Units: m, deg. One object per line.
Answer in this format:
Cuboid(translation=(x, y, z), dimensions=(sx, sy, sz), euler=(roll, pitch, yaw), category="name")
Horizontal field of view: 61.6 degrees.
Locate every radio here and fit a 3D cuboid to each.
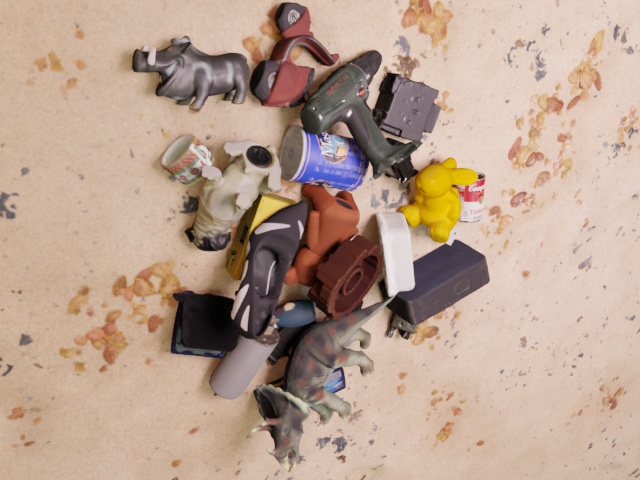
Cuboid(translation=(0.262, 0.093, 1.219), dimensions=(0.230, 0.131, 0.073), euler=(-29, 119, -14), category="radio")

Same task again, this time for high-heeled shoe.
Cuboid(translation=(-0.080, 0.051, 0.942), dimensions=(0.086, 0.145, 0.248), euler=(29, 97, -32), category="high-heeled shoe")

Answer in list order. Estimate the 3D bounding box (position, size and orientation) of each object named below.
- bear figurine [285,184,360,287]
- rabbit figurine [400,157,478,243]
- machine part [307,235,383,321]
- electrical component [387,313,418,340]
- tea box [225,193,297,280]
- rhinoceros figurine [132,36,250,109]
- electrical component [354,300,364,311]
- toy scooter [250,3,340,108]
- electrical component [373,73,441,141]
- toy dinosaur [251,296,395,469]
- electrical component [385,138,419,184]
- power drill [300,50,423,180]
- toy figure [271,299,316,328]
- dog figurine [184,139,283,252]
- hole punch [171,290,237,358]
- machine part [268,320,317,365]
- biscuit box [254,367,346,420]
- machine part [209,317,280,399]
Cuboid(translation=(-0.001, -0.001, 1.072), dimensions=(0.120, 0.132, 0.195), euler=(14, 118, -29), category="bear figurine")
Cuboid(translation=(0.251, -0.097, 1.118), dimensions=(0.162, 0.122, 0.173), euler=(-42, 144, -5), category="rabbit figurine")
Cuboid(translation=(0.053, 0.074, 1.055), dimensions=(0.179, 0.056, 0.179), euler=(-39, 149, -29), category="machine part")
Cuboid(translation=(0.209, 0.191, 1.286), dimensions=(0.078, 0.045, 0.102), euler=(14, 102, -1), category="electrical component")
Cuboid(translation=(-0.107, -0.003, 1.033), dimensions=(0.098, 0.068, 0.169), euler=(13, 103, -29), category="tea box")
Cuboid(translation=(-0.205, -0.271, 0.874), dimensions=(0.190, 0.073, 0.112), euler=(-5, 113, -25), category="rhinoceros figurine")
Cuboid(translation=(0.070, 0.155, 1.212), dimensions=(0.094, 0.021, 0.063), euler=(11, 104, -29), category="electrical component")
Cuboid(translation=(-0.037, -0.308, 0.945), dimensions=(0.135, 0.075, 0.183), euler=(19, 96, -32), category="toy scooter")
Cuboid(translation=(0.176, -0.261, 1.079), dimensions=(0.134, 0.058, 0.114), euler=(10, 107, -29), category="electrical component")
Cuboid(translation=(-0.002, 0.258, 1.118), dimensions=(0.192, 0.131, 0.404), euler=(30, 77, -20), category="toy dinosaur")
Cuboid(translation=(0.144, -0.177, 1.087), dimensions=(0.048, 0.075, 0.119), euler=(-37, 119, -8), category="electrical component")
Cuboid(translation=(0.091, -0.226, 0.970), dimensions=(0.232, 0.086, 0.207), euler=(-39, 95, -30), category="power drill")
Cuboid(translation=(-0.087, 0.161, 1.105), dimensions=(0.155, 0.058, 0.064), euler=(-12, 103, 1), category="toy figure")
Cuboid(translation=(-0.155, -0.075, 0.963), dimensions=(0.172, 0.190, 0.121), euler=(-34, 80, -35), category="dog figurine")
Cuboid(translation=(-0.223, 0.167, 1.034), dimensions=(0.142, 0.116, 0.092), euler=(11, 147, -23), category="hole punch")
Cuboid(translation=(-0.072, 0.203, 1.152), dimensions=(0.139, 0.039, 0.084), euler=(-40, 118, -5), category="machine part")
Cuboid(translation=(-0.043, 0.332, 1.203), dimensions=(0.203, 0.063, 0.059), euler=(-21, 117, -19), category="biscuit box")
Cuboid(translation=(-0.153, 0.237, 1.071), dimensions=(0.079, 0.079, 0.243), euler=(16, 123, -31), category="machine part")
